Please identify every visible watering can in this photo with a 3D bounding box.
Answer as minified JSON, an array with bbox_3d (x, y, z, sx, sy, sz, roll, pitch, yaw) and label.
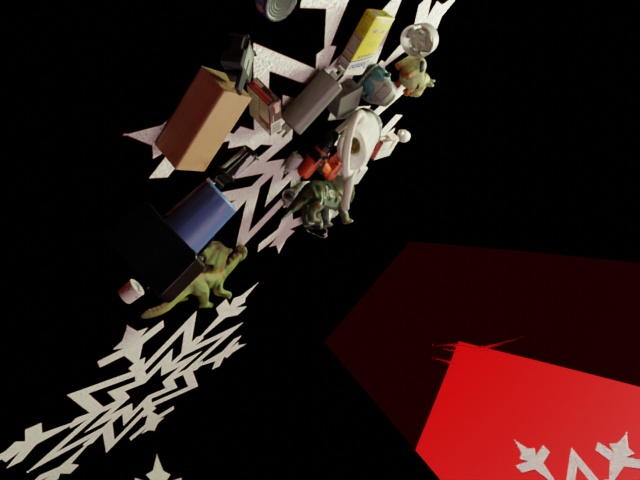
[{"bbox_3d":[0.115,-0.275,1.651,0.339,0.104,0.229,92,22,-44],"label":"watering can"}]

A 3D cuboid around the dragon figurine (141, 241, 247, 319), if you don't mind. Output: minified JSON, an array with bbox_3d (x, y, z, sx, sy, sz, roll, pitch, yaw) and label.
[{"bbox_3d":[-0.380,0.104,1.661,0.414,0.123,0.238,-19,132,-53],"label":"dragon figurine"}]

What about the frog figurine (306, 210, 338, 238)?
[{"bbox_3d":[0.006,-0.101,1.999,0.135,0.123,0.162,57,44,-61],"label":"frog figurine"}]
